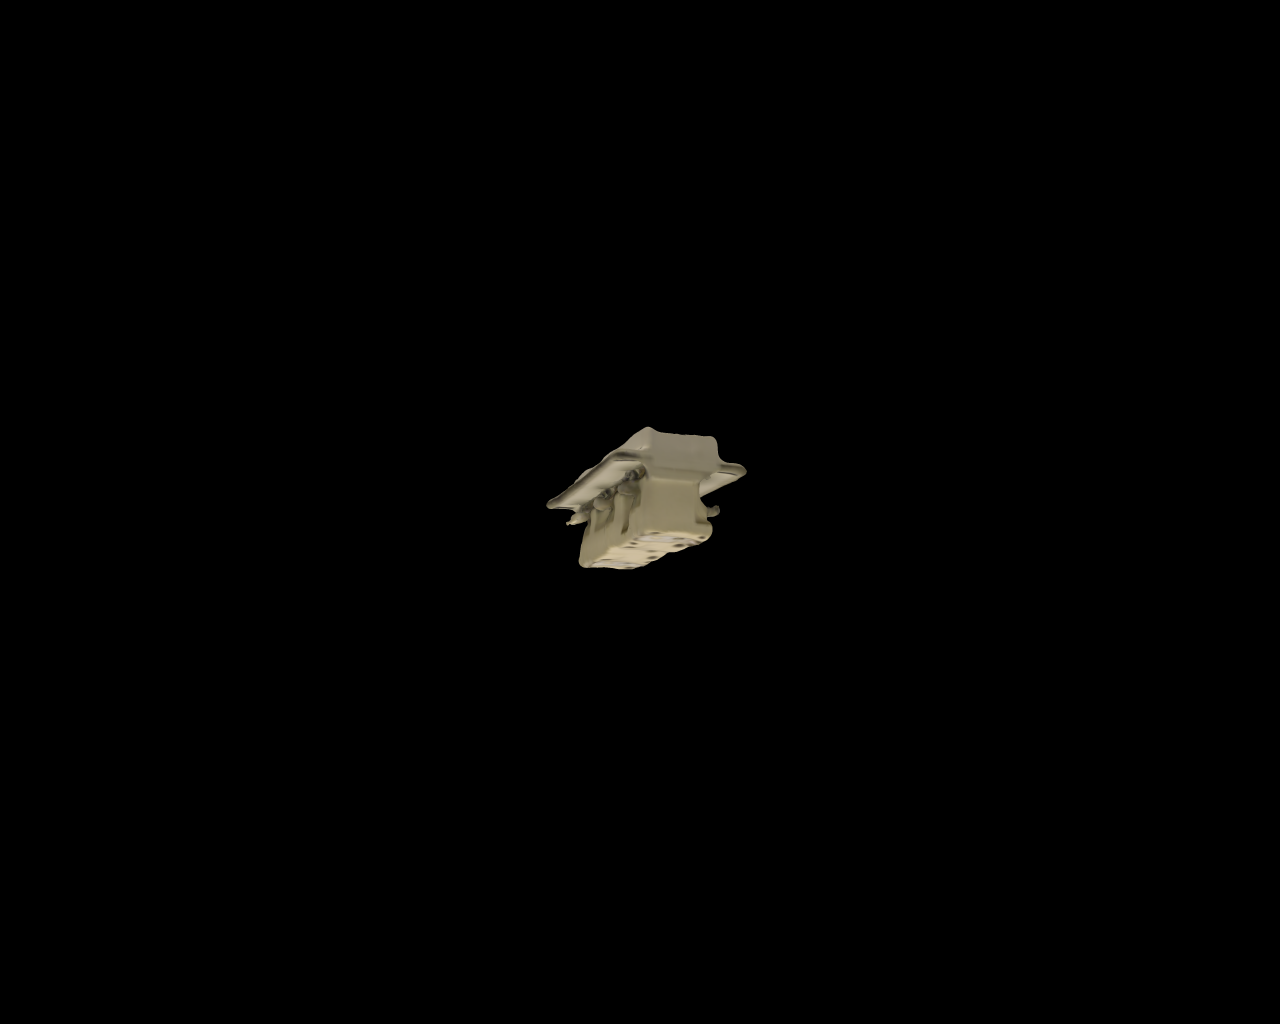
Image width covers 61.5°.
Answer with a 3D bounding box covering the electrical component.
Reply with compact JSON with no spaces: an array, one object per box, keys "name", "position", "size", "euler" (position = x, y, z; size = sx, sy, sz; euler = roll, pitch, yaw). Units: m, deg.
[{"name":"electrical component","position":[0.001,-0.003,0.650],"size":[0.079,0.063,0.121],"euler":[6,-15,-23]}]
